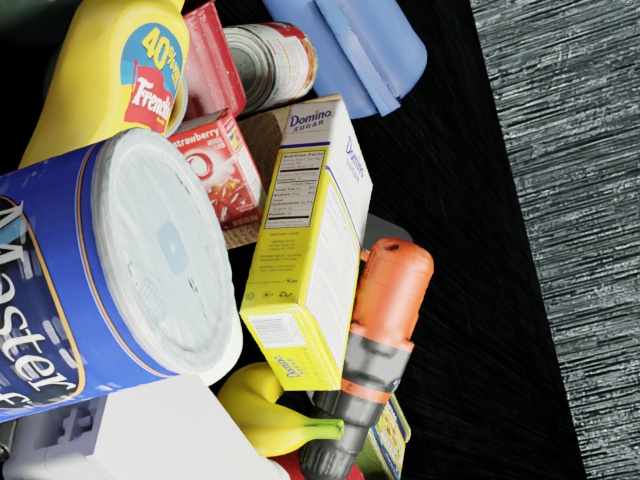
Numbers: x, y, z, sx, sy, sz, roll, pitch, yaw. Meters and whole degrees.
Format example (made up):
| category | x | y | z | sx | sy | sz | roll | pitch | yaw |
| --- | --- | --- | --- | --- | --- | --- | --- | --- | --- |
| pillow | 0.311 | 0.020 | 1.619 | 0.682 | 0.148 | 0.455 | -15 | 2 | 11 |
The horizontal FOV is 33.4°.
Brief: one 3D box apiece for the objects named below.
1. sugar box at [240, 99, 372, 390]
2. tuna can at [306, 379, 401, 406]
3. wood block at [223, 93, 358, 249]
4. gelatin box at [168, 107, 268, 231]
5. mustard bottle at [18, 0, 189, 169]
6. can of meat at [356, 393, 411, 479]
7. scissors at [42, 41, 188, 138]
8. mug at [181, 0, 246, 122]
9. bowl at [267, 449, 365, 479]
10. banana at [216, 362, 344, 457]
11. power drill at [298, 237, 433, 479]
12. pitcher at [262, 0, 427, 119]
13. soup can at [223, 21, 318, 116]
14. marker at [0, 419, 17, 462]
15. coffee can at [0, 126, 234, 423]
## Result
| category | x | y | z | sx | sy | sz | roll | pitch | yaw |
| --- | --- | --- | --- | --- | --- | --- | --- | --- | --- |
| sugar box | -0.005 | 0.001 | 0.708 | 0.093 | 0.048 | 0.176 | 67 | 24 | -47 |
| tuna can | 0.026 | 0.112 | 0.915 | 0.086 | 0.086 | 0.033 | -77 | 148 | -57 |
| wood block | -0.034 | -0.060 | 0.877 | 0.206 | 0.091 | 0.090 | -38 | 111 | -71 |
| gelatin box | -0.086 | -0.038 | 0.698 | 0.030 | 0.089 | 0.073 | -64 | 135 | -60 |
| mustard bottle | -0.114 | -0.078 | 0.593 | 0.096 | 0.058 | 0.191 | 61 | 40 | -66 |
| can of meat | 0.038 | 0.174 | 0.946 | 0.084 | 0.057 | 0.102 | -72 | 142 | -58 |
| scissors | -0.094 | -0.146 | 0.662 | 0.096 | 0.201 | 0.016 | 37 | -12 | -20 |
| mug | -0.105 | -0.120 | 0.740 | 0.117 | 0.093 | 0.081 | 31 | -35 | 58 |
| bowl | 0.004 | 0.216 | 0.807 | 0.162 | 0.055 | 0.162 | -17 | 90 | -73 |
| banana | -0.039 | 0.114 | 0.722 | 0.198 | 0.069 | 0.037 | -156 | -109 | -77 |
| power drill | 0.017 | 0.078 | 0.811 | 0.184 | 0.057 | 0.188 | -68 | -165 | 3 |
| pitcher | 0.011 | -0.246 | 1.117 | 0.242 | 0.149 | 0.145 | 52 | 58 | -42 |
| soup can | -0.049 | -0.134 | 0.827 | 0.068 | 0.069 | 0.102 | 72 | 21 | -7 |
| marker | -0.150 | 0.060 | 0.530 | 0.121 | 0.020 | 0.020 | -88 | 155 | -45 |
| coffee can | -0.121 | 0.022 | 0.450 | 0.102 | 0.140 | 0.103 | -16 | 90 | -72 |
